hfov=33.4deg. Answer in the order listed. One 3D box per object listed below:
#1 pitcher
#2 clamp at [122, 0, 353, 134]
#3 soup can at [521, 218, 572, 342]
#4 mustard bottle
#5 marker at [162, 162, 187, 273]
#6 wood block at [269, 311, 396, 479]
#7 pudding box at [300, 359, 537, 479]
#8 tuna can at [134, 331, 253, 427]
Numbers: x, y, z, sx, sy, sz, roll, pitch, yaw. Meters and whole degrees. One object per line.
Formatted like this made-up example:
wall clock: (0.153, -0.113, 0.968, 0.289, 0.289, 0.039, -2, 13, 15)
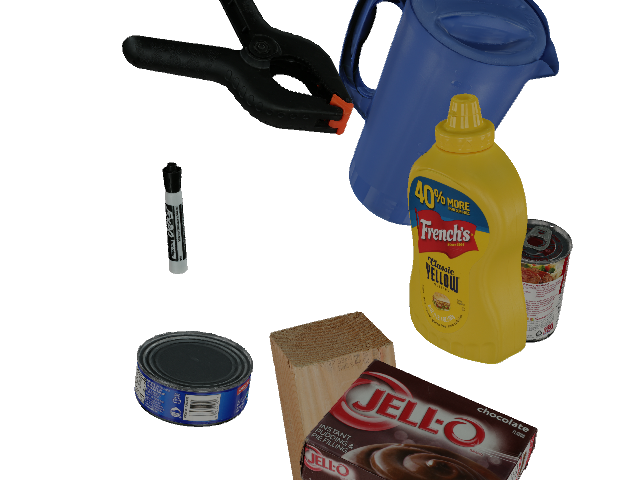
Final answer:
pitcher: (0.100, -0.132, 1.014, 0.144, 0.149, 0.243, -11, -34, -27)
clamp: (-0.047, -0.143, 0.796, 0.171, 0.120, 0.039, 27, -25, 0)
soup can: (0.202, 0.040, 1.030, 0.068, 0.102, 0.068, 0, 37, 0)
mustard bottle: (0.104, -0.012, 0.766, 0.058, 0.192, 0.096, -21, 31, -31)
marker: (-0.147, -0.022, 1.080, 0.020, 0.121, 0.020, 0, 29, 0)
wood block: (0.022, 0.180, 0.948, 0.090, 0.206, 0.091, -13, 18, -14)
pudding box: (0.058, 0.125, 0.625, 0.114, 0.039, 0.089, 23, 37, 21)
tuna can: (-0.094, 0.102, 0.790, 0.086, 0.034, 0.086, 8, 22, -3)
